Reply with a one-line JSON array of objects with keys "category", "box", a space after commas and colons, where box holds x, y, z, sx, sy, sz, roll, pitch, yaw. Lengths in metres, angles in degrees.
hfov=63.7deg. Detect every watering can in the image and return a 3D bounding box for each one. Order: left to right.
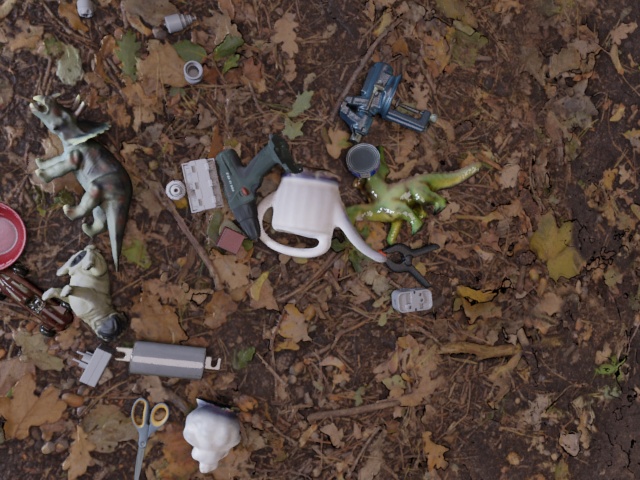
[{"category": "watering can", "box": [0.004, -0.063, 1.259, 0.348, 0.103, 0.225, 9, 87, 14]}]

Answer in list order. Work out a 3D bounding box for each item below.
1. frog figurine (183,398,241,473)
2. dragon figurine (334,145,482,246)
[{"category": "frog figurine", "box": [-0.260, 0.472, 1.223, 0.136, 0.122, 0.161, 22, 74, -30]}, {"category": "dragon figurine", "box": [0.204, -0.144, 1.339, 0.413, 0.121, 0.243, -42, 90, -9]}]
